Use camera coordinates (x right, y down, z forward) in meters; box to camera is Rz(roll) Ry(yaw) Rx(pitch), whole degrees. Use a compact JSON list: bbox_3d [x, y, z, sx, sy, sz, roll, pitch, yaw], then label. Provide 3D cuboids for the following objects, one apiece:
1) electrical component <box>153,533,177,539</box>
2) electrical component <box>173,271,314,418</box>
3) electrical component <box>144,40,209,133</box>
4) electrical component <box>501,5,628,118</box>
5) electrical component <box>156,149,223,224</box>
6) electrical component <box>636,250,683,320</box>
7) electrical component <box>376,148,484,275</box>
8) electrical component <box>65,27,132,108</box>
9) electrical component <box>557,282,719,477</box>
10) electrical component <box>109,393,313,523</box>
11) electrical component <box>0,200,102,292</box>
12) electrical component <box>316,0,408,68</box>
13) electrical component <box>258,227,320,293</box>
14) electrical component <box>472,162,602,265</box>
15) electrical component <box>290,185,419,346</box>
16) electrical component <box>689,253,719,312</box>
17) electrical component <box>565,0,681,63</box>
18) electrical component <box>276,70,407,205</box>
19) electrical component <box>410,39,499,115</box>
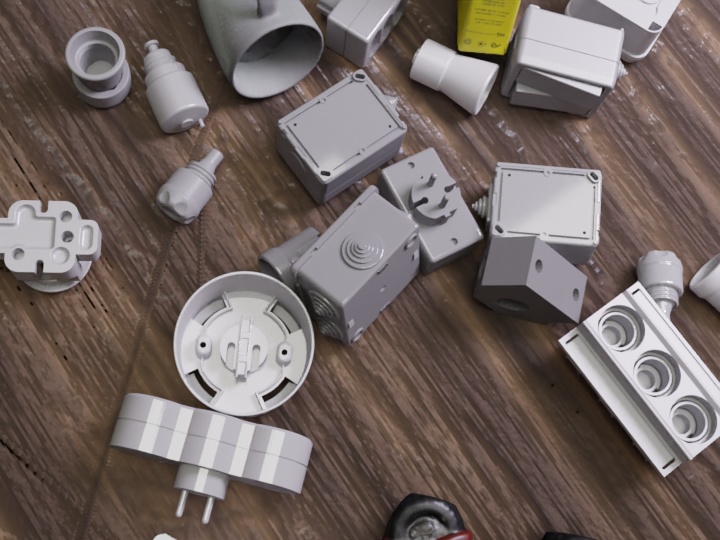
[{"bbox_3d":[-0.079,0.267,0.718,0.186,0.060,0.105,28,73,3],"label":"electrical component"},{"bbox_3d":[-0.084,0.057,0.777,0.099,0.064,0.099,2,74,-6],"label":"electrical component"},{"bbox_3d":[-0.149,-0.144,0.841,0.040,0.040,0.078,-23,77,-12],"label":"electrical component"},{"bbox_3d":[0.168,-0.162,0.867,0.096,0.061,0.061,14,73,-2],"label":"electrical component"},{"bbox_3d":[-0.127,-0.067,0.825,0.035,0.035,0.061,34,71,4],"label":"electrical component"},{"bbox_3d":[0.233,0.017,0.831,0.035,0.035,0.061,8,60,-3],"label":"electrical component"},{"bbox_3d":[0.055,-0.051,0.816,0.047,0.075,0.083,-26,78,-12],"label":"electrical component"},{"bbox_3d":[-0.201,-0.155,0.831,0.045,0.055,0.045,2,74,-5],"label":"electrical component"},{"bbox_3d":[0.211,0.082,0.800,0.079,0.063,0.121,-34,80,-14],"label":"electrical component"},{"bbox_3d":[-0.109,0.140,0.757,0.138,0.052,0.073,15,73,-1],"label":"electrical component"},{"bbox_3d":[-0.228,-0.016,0.787,0.078,0.057,0.058,1,74,-5],"label":"electrical component"},{"bbox_3d":[-0.010,-0.217,0.873,0.077,0.047,0.065,33,74,6],"label":"electrical component"},{"bbox_3d":[-0.048,-0.006,0.813,0.046,0.040,0.040,-36,80,-20],"label":"electrical component"},{"bbox_3d":[0.134,-0.042,0.833,0.096,0.061,0.061,5,73,4],"label":"electrical component"},{"bbox_3d":[0.000,0.000,0.785,0.048,0.099,0.099,38,73,18],"label":"electrical component"},{"bbox_3d":[0.288,0.015,0.841,0.046,0.040,0.040,44,74,1],"label":"electrical component"},{"bbox_3d":[0.232,-0.240,0.899,0.078,0.057,0.113,32,73,4],"label":"electrical component"},{"bbox_3d":[-0.010,-0.104,0.833,0.096,0.061,0.061,-35,80,-14],"label":"electrical component"},{"bbox_3d":[0.074,-0.158,0.869,0.065,0.044,0.044,27,73,8],"label":"electrical component"}]
